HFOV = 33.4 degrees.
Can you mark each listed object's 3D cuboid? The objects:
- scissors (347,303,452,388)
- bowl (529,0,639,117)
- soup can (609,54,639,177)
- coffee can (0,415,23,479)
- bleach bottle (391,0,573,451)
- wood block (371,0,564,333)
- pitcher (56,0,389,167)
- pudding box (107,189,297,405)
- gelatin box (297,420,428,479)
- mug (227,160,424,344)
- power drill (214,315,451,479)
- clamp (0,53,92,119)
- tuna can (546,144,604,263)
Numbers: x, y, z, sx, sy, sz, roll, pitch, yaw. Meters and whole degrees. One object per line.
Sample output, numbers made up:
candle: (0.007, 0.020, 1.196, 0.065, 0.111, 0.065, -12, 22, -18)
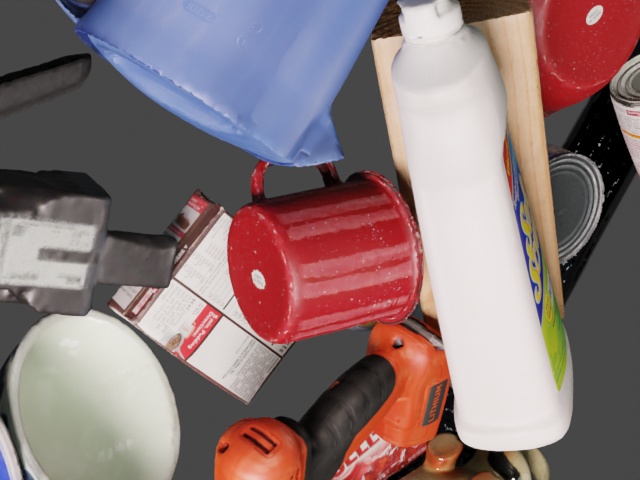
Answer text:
scissors: (0.053, 0.062, 0.735, 0.096, 0.016, 0.201, -52, 133, -38)
bowl: (0.163, -0.151, 0.707, 0.161, 0.055, 0.162, -13, 116, -28)
soup can: (0.260, -0.083, 0.789, 0.068, 0.069, 0.102, -40, 125, -12)
coffee can: (-0.234, 0.126, 0.525, 0.140, 0.103, 0.103, -28, 124, -38)
bleach bottle: (0.084, -0.011, 0.575, 0.068, 0.102, 0.251, -7, 122, 19)
wood block: (0.094, -0.052, 0.665, 0.090, 0.090, 0.206, -9, 120, 8)
pitcher: (-0.018, -0.172, 0.548, 0.149, 0.145, 0.243, 34, 86, -50)
pudding box: (-0.059, 0.037, 0.658, 0.090, 0.039, 0.113, -53, 130, -6)
gelatin box: (0.029, 0.143, 0.764, 0.089, 0.030, 0.073, -32, 124, -17)
mug: (-0.004, 0.001, 0.610, 0.081, 0.093, 0.117, -12, 81, -29)
power drill: (0.005, 0.141, 0.653, 0.187, 0.057, 0.184, -39, 148, -39)
clamp: (-0.201, -0.074, 0.509, 0.171, 0.039, 0.120, -50, 118, -22)
tuna can: (0.163, -0.026, 0.773, 0.086, 0.034, 0.086, -13, 116, -28)
